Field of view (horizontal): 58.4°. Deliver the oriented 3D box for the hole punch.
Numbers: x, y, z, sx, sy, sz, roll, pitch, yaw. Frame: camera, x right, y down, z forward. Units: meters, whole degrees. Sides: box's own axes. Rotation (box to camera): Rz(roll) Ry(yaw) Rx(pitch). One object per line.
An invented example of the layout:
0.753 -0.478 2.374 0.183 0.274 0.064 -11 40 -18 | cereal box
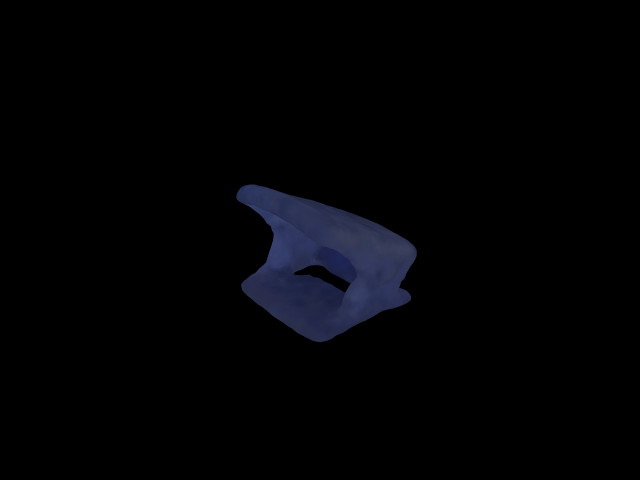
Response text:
0.004 0.001 0.400 0.101 0.091 0.108 -20 31 -36 | hole punch
